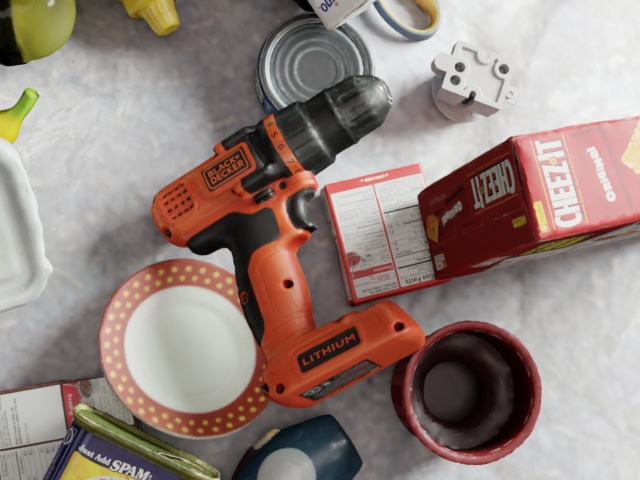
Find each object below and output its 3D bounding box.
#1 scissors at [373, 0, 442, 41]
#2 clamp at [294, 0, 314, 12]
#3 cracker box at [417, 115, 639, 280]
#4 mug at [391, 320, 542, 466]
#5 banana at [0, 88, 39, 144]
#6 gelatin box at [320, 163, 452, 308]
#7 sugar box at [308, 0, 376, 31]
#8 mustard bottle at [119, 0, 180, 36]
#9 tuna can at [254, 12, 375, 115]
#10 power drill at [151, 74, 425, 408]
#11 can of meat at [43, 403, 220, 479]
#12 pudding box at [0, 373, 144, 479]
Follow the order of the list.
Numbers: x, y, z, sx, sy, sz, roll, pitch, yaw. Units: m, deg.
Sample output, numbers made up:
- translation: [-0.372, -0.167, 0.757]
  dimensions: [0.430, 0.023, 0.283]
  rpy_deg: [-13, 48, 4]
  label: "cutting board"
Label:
- translation: [0.044, -0.244, 0.795]
  dimensions: [0.096, 0.016, 0.202]
  rpy_deg: [-29, 88, -10]
  label: "scissors"
- translation: [-0.078, -0.250, 0.751]
  dimensions: [0.164, 0.036, 0.210]
  rpy_deg: [5, 59, -48]
  label: "clamp"
- translation: [0.192, -0.037, 0.697]
  dimensions: [0.213, 0.164, 0.072]
  rpy_deg: [-11, 83, -16]
  label: "cracker box"
- translation: [0.085, 0.095, 0.727]
  dimensions: [0.117, 0.081, 0.093]
  rpy_deg: [38, 81, -1]
  label: "mug"
- translation: [-0.290, -0.077, 0.716]
  dimensions: [0.197, 0.037, 0.070]
  rpy_deg: [0, 117, -14]
  label: "banana"
- translation: [0.046, -0.003, 0.761]
  dimensions: [0.073, 0.030, 0.089]
  rpy_deg: [-14, 86, -8]
  label: "gelatin box"
- translation: [-0.020, -0.231, 0.727]
  dimensions: [0.048, 0.093, 0.176]
  rpy_deg: [-37, 97, 25]
  label: "sugar box"
- translation: [-0.149, -0.232, 0.751]
  dimensions: [0.096, 0.058, 0.191]
  rpy_deg: [-26, 87, -25]
  label: "mustard bottle"
- translation: [-0.004, -0.119, 0.767]
  dimensions: [0.086, 0.034, 0.086]
  rpy_deg: [1, 84, -6]
  label: "tuna can"
- translation: [-0.005, 0.001, 0.702]
  dimensions: [0.184, 0.057, 0.188]
  rpy_deg: [-31, 66, 12]
  label: "power drill"
- translation: [-0.127, 0.164, 0.672]
  dimensions: [0.102, 0.057, 0.084]
  rpy_deg: [27, 85, -4]
  label: "can of meat"
- translation: [-0.174, 0.140, 0.718]
  dimensions: [0.113, 0.039, 0.090]
  rpy_deg: [-9, 86, -5]
  label: "pudding box"
